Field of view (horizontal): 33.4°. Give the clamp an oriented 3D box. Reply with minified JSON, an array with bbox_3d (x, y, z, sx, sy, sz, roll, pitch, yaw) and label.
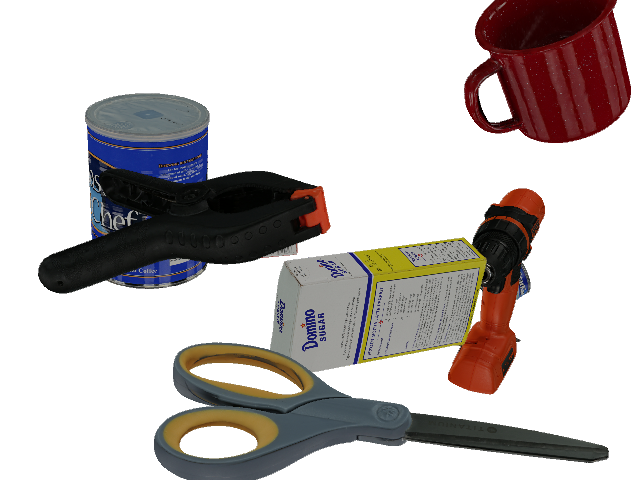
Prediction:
[{"bbox_3d":[-0.083,-0.007,0.642,0.172,0.039,0.120,-1,40,23],"label":"clamp"}]

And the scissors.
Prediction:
[{"bbox_3d":[0.015,0.089,0.466,0.202,0.016,0.096,15,34,22],"label":"scissors"}]

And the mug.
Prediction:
[{"bbox_3d":[0.149,-0.113,0.712,0.117,0.081,0.093,-33,36,-7],"label":"mug"}]

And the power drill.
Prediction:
[{"bbox_3d":[0.174,0.057,1.068,0.057,0.188,0.184,18,29,19],"label":"power drill"}]

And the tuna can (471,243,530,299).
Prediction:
[{"bbox_3d":[0.210,0.036,1.274,0.033,0.086,0.086,-32,8,-13],"label":"tuna can"}]

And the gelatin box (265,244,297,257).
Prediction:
[{"bbox_3d":[-0.072,-0.016,1.144,0.089,0.073,0.030,-5,-44,-2],"label":"gelatin box"}]

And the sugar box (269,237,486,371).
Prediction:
[{"bbox_3d":[0.048,0.054,0.897,0.176,0.093,0.048,-5,32,-24],"label":"sugar box"}]

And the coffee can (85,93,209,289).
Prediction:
[{"bbox_3d":[-0.147,-0.044,0.916,0.103,0.140,0.103,3,26,-2],"label":"coffee can"}]
